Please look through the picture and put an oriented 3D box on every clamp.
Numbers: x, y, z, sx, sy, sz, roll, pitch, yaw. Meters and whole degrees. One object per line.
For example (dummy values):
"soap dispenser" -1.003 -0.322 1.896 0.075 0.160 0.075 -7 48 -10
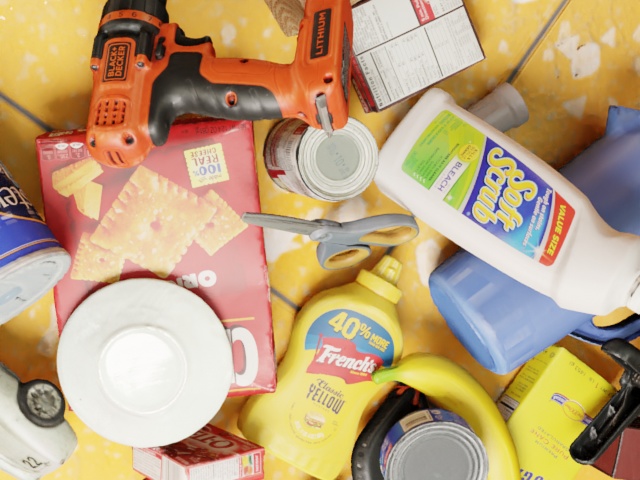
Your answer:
"clamp" 0.283 0.117 0.933 0.171 0.039 0.120 -24 136 -39
"clamp" 0.069 0.232 0.916 0.164 0.036 0.210 27 68 -29

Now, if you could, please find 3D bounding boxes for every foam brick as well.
"foam brick" 0.298 0.196 1.001 0.078 0.053 0.051 10 93 -18

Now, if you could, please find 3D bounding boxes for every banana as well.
"banana" 0.124 0.160 0.911 0.069 0.037 0.197 -41 104 -4

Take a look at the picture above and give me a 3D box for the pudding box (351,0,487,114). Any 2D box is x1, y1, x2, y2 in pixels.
"pudding box" 0.073 -0.169 0.896 0.113 0.039 0.090 -26 104 -11

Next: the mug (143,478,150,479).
"mug" -0.107 0.238 0.866 0.093 0.082 0.117 -43 106 -8

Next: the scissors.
"scissors" -0.006 0.001 0.843 0.201 0.096 0.016 -1 64 -41

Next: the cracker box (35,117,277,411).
"cracker box" -0.122 0.016 0.822 0.164 0.072 0.214 -5 98 -1

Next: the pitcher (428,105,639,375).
"pitcher" 0.223 0.015 0.920 0.242 0.149 0.145 -35 150 -7

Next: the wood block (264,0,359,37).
"wood block" 0.045 -0.256 0.850 0.206 0.090 0.091 -34 104 -11

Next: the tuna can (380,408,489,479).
"tuna can" 0.092 0.182 0.872 0.086 0.034 0.086 -2 104 -7

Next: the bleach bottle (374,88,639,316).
"bleach bottle" 0.163 -0.023 0.842 0.102 0.251 0.068 -51 149 -7

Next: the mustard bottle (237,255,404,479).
"mustard bottle" 0.016 0.099 0.900 0.096 0.058 0.191 30 87 -13

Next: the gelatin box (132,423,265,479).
"gelatin box" -0.098 0.173 0.848 0.073 0.089 0.030 -5 99 -37

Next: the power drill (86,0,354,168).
"power drill" -0.071 -0.139 0.767 0.188 0.057 0.184 -3 64 11

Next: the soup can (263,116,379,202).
"soup can" -0.001 -0.067 0.852 0.068 0.102 0.068 -2 97 -17

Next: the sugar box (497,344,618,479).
"sugar box" 0.192 0.188 0.972 0.093 0.048 0.176 36 84 -18

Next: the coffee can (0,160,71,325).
"coffee can" -0.258 -0.014 0.754 0.102 0.103 0.140 -35 81 -11
